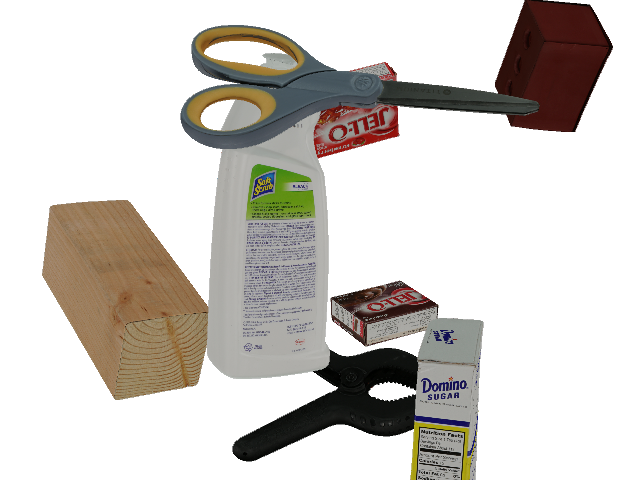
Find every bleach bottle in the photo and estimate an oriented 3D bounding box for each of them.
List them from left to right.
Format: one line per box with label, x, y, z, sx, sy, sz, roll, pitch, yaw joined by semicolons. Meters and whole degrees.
bleach bottle;-0.033;-0.019;0.836;0.102;0.251;0.068;-4;21;-27

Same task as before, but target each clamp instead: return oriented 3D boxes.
clamp;0.023;0.146;0.989;0.210;0.036;0.164;6;44;13

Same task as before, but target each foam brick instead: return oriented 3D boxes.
foam brick;0.163;-0.123;0.755;0.051;0.053;0.078;1;-45;-12

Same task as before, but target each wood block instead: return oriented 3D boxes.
wood block;-0.196;0.051;1.054;0.090;0.091;0.206;-6;35;-33

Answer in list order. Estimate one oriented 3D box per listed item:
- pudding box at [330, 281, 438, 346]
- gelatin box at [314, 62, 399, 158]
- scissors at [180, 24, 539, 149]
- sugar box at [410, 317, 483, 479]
pudding box;0.082;0.093;1.383;0.113;0.039;0.090;-14;24;-25
gelatin box;0.030;-0.123;1.016;0.089;0.073;0.030;-15;44;-9
scissors;0.009;-0.072;0.591;0.202;0.096;0.016;20;-30;18
sugar box;0.087;0.151;0.751;0.048;0.176;0.093;2;14;11
